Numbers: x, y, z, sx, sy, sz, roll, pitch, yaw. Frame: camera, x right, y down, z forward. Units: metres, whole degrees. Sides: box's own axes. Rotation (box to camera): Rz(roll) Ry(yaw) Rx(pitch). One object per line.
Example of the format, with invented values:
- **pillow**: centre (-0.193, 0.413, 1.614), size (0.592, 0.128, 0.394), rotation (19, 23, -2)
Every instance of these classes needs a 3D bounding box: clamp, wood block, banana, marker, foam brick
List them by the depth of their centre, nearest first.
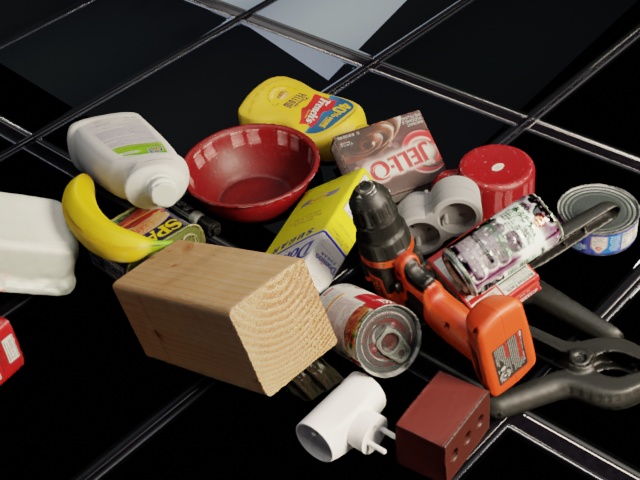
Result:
- **foam brick**: centre (0.107, 0.163, 0.930), size (0.051, 0.053, 0.078), rotation (22, 48, 30)
- **clamp**: centre (0.229, 0.126, 0.970), size (0.172, 0.039, 0.120), rotation (6, 48, 25)
- **wood block**: centre (-0.093, 0.066, 0.989), size (0.090, 0.091, 0.207), rotation (-36, 26, -31)
- **clamp**: centre (0.206, 0.025, 1.078), size (0.210, 0.036, 0.164), rotation (4, 55, 20)
- **banana**: centre (-0.232, -0.020, 1.128), size (0.069, 0.037, 0.198), rotation (-8, 31, -39)
- **marker**: centre (-0.155, -0.034, 1.229), size (0.020, 0.020, 0.121), rotation (-34, 46, -29)

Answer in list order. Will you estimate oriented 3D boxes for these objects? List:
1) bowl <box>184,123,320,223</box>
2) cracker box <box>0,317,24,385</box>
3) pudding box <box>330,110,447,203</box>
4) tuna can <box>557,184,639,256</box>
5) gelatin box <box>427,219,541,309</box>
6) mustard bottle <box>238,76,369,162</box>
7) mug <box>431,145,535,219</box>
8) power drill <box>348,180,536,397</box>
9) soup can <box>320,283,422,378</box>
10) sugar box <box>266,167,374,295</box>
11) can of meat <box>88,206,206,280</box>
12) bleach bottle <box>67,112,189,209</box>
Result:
- **bowl**: centre (-0.078, -0.068, 1.231), size (0.162, 0.055, 0.162), rotation (-4, 40, 3)
- **cracker box**: centre (-0.418, 0.138, 1.021), size (0.164, 0.072, 0.213), rotation (19, 47, 30)
- **pudding box**: centre (0.079, -0.088, 1.218), size (0.113, 0.039, 0.090), rotation (-19, 72, -12)
- **tuna can**: centre (0.296, -0.022, 1.139), size (0.086, 0.034, 0.086), rotation (-4, 40, 3)
- **gelatin box**: centre (0.161, 0.034, 1.045), size (0.073, 0.030, 0.089), rotation (-36, 57, -4)
- **mustard bottle**: centre (-0.002, -0.141, 1.305), size (0.192, 0.058, 0.096), rotation (25, 49, 32)
- **mug**: centre (0.178, -0.050, 1.153), size (0.117, 0.081, 0.093), rotation (8, 42, 17)
- **power drill**: centre (0.105, 0.044, 0.966), size (0.057, 0.184, 0.188), rotation (-37, 45, -13)
- **soup can**: centre (0.041, 0.083, 0.999), size (0.068, 0.068, 0.102), rotation (-24, 19, -20)
- **sugar box**: centre (-0.007, 0.001, 1.117), size (0.094, 0.048, 0.176), rotation (-22, 23, 40)
- **can of meat**: centre (-0.188, 0.008, 1.156), size (0.102, 0.057, 0.084), rotation (-33, 44, -30)
- **bleach bottle**: centre (-0.214, -0.084, 1.208), size (0.102, 0.068, 0.251), rotation (-15, 24, -18)
